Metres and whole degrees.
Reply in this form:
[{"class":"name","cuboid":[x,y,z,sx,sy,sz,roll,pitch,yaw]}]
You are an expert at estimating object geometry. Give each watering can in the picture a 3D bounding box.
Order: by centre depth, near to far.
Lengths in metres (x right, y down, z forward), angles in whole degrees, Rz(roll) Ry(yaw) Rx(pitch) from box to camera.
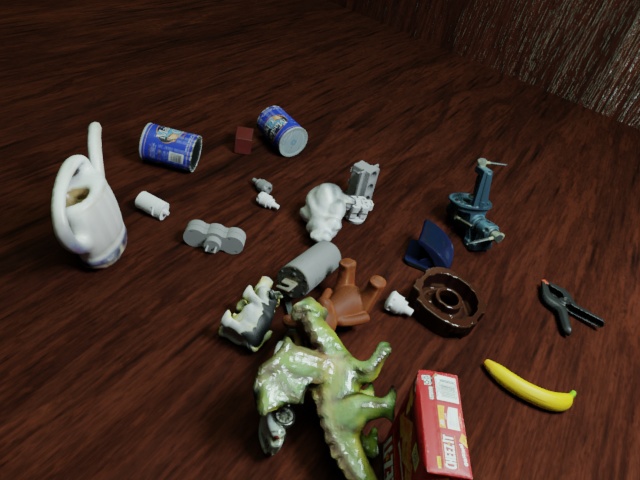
[{"class":"watering can","cuboid":[-0.476,-0.087,1.083,0.104,0.219,0.356,-7,40,-1]}]

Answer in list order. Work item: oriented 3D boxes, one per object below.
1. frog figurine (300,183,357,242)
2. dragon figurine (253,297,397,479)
[{"class":"frog figurine","cuboid":[0.004,-0.066,1.303,0.137,0.120,0.163,0,36,36]},{"class":"dragon figurine","cuboid":[0.002,0.268,0.841,0.242,0.119,0.421,17,46,-16]}]
